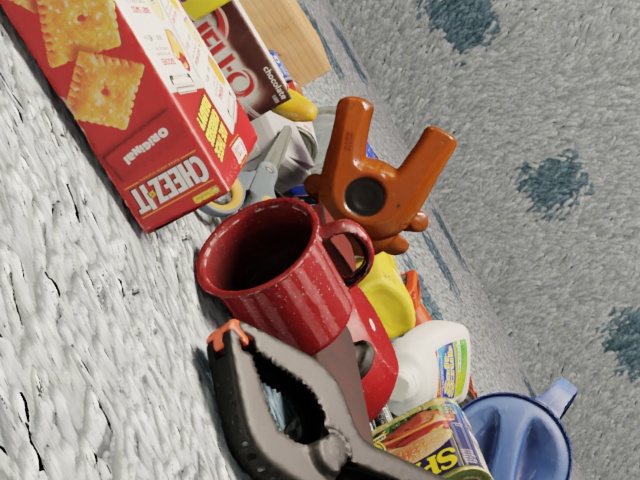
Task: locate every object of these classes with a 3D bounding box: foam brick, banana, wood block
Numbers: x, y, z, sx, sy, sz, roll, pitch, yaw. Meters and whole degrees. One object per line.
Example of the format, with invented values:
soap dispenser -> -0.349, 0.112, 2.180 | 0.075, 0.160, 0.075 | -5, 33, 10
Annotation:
foam brick -> -0.017, 0.017, 0.858 | 0.053, 0.078, 0.051 | 54, 15, -32
banana -> -0.069, -0.168, 1.078 | 0.198, 0.069, 0.037 | -122, -165, -47
wood block -> -0.079, -0.275, 1.261 | 0.206, 0.090, 0.091 | 53, 13, -39

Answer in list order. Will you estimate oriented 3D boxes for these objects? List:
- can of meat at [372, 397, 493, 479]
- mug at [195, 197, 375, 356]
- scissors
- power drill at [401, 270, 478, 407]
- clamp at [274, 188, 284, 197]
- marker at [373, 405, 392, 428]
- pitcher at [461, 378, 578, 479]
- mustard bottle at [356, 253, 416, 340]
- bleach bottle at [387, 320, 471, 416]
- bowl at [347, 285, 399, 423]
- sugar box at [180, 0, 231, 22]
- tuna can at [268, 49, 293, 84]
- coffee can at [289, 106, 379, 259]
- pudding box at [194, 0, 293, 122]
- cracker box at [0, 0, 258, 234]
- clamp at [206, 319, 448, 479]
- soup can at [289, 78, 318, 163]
can of meat -> 0.080, 0.182, 0.836 | 0.057, 0.102, 0.084 | 56, 10, -34
mug -> -0.017, 0.025, 0.746 | 0.081, 0.117, 0.093 | 60, 6, -37
scissors -> -0.061, -0.059, 0.872 | 0.096, 0.016, 0.201 | 29, 32, -23
power drill -> 0.134, 0.141, 1.316 | 0.187, 0.057, 0.184 | 62, 10, -12
clamp -> -0.006, 0.001, 0.975 | 0.120, 0.039, 0.171 | 47, 3, 24
marker -> 0.049, 0.144, 1.002 | 0.020, 0.020, 0.121 | 44, 20, -57
pitcher -> 0.220, 0.243, 1.195 | 0.242, 0.149, 0.145 | 51, 33, -71
mustard bottle -> 0.059, 0.021, 1.249 | 0.096, 0.058, 0.191 | 55, 13, -37
bleach bottle -> 0.107, 0.144, 1.122 | 0.250, 0.068, 0.102 | -6, 100, -73
bowl -> 0.024, 0.088, 0.932 | 0.162, 0.055, 0.162 | 58, 11, -19
sugar box -> -0.098, -0.218, 0.800 | 0.093, 0.176, 0.048 | 56, 11, -26
tuna can -> -0.070, -0.139, 0.976 | 0.034, 0.086, 0.086 | 59, 11, -3
coffee can -> 0.022, -0.062, 1.164 | 0.140, 0.103, 0.103 | 53, 14, -40
pudding box -> -0.089, -0.147, 0.894 | 0.113, 0.090, 0.039 | 56, 12, -29
cracker box -> -0.130, -0.127, 0.709 | 0.213, 0.072, 0.164 | 60, 12, -13
clamp -> 0.007, 0.135, 0.662 | 0.164, 0.036, 0.210 | -29, 85, -50
soup can -> -0.042, -0.116, 1.096 | 0.068, 0.068, 0.102 | 53, 15, -39
